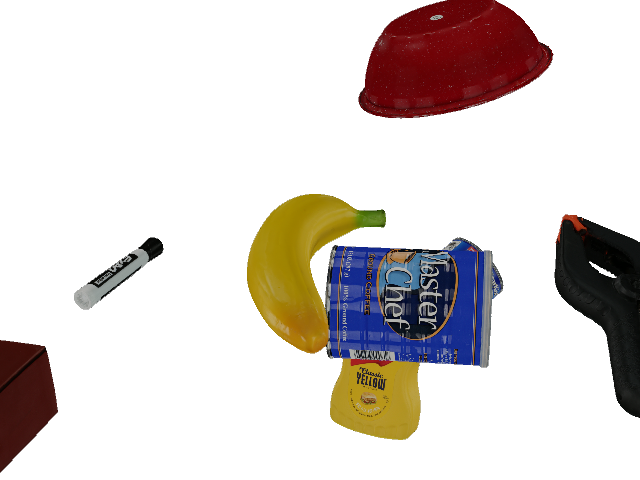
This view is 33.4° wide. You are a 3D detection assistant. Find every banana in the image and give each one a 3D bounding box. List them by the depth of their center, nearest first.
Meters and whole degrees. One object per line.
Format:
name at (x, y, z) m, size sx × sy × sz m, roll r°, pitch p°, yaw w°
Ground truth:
banana at (-0.010, 0.009, 0.647) m, size 0.070 × 0.037 × 0.197 m, roll 3°, pitch 24°, yaw 13°

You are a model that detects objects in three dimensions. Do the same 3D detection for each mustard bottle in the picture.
mustard bottle at (0.067, 0.112, 1.145) m, size 0.096 × 0.192 × 0.058 m, roll 12°, pitch 14°, yaw 23°

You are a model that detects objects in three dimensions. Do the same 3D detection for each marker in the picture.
marker at (-0.181, 0.028, 0.975) m, size 0.020 × 0.020 × 0.121 m, roll 0°, pitch 24°, yaw 28°

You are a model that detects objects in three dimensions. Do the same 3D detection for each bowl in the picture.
bowl at (0.102, -0.156, 0.863) m, size 0.162 × 0.055 × 0.162 m, roll -15°, pitch 24°, yaw 7°

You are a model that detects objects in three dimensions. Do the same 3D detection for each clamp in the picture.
clamp at (0.225, 0.044, 0.733) m, size 0.120 × 0.039 × 0.171 m, roll -3°, pitch 45°, yaw -19°

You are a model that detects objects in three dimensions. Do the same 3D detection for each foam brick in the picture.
foam brick at (-0.212, 0.105, 0.677) m, size 0.053 × 0.051 × 0.078 m, roll 6°, pitch 29°, yaw 22°

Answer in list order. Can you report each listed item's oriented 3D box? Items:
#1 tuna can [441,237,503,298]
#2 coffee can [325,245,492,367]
tuna can at (0.178, 0.040, 1.289) m, size 0.033 × 0.086 × 0.086 m, roll -38°, pitch 13°, yaw -18°
coffee can at (0.080, 0.057, 0.946) m, size 0.140 × 0.103 × 0.102 m, roll 2°, pitch 0°, yaw 8°
